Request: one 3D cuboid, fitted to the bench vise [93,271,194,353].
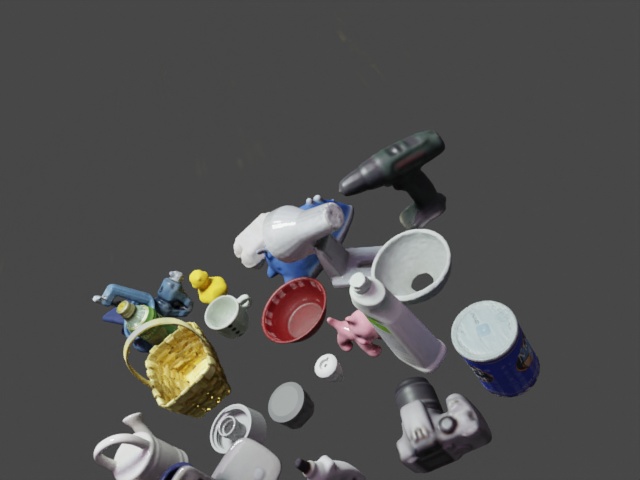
[{"bbox_3d":[-0.437,0.148,1.409,0.121,0.220,0.207,4,57,39],"label":"bench vise"}]

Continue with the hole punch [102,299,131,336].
[{"bbox_3d":[-0.503,0.195,1.515,0.108,0.091,0.101,2,56,37],"label":"hole punch"}]

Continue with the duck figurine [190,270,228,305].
[{"bbox_3d":[-0.287,0.111,1.433,0.104,0.086,0.077,25,71,46],"label":"duck figurine"}]

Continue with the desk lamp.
[{"bbox_3d":[0.011,0.004,1.208,0.202,0.214,0.118,-7,51,32],"label":"desk lamp"}]

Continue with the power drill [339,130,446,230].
[{"bbox_3d":[0.173,-0.114,1.195,0.229,0.209,0.075,-39,41,2],"label":"power drill"}]

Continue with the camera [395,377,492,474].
[{"bbox_3d":[0.180,0.282,0.927,0.143,0.101,0.136,-30,42,12],"label":"camera"}]

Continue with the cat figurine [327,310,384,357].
[{"bbox_3d":[0.072,0.167,1.094,0.127,0.118,0.067,1,56,37],"label":"cat figurine"}]

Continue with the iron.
[{"bbox_3d":[-0.034,-0.020,1.317,0.118,0.142,0.258,26,73,46],"label":"iron"}]

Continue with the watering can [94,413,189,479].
[{"bbox_3d":[-0.360,0.427,1.129,0.101,0.195,0.172,-46,42,-6],"label":"watering can"}]

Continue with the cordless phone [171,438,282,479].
[{"bbox_3d":[-0.165,0.413,1.004,0.093,0.186,0.148,11,62,42],"label":"cordless phone"}]

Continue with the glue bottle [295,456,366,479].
[{"bbox_3d":[0.009,0.380,0.912,0.037,0.174,0.078,19,67,44],"label":"glue bottle"}]

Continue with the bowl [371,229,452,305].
[{"bbox_3d":[0.189,0.064,1.130,0.167,0.075,0.167,-20,45,22],"label":"bowl"}]

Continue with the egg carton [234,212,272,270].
[{"bbox_3d":[-0.144,0.002,1.435,0.150,0.070,0.107,-45,41,-5],"label":"egg carton"}]

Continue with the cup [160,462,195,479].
[{"bbox_3d":[-0.237,0.482,1.065,0.092,0.095,0.117,-46,41,-6],"label":"cup"}]
